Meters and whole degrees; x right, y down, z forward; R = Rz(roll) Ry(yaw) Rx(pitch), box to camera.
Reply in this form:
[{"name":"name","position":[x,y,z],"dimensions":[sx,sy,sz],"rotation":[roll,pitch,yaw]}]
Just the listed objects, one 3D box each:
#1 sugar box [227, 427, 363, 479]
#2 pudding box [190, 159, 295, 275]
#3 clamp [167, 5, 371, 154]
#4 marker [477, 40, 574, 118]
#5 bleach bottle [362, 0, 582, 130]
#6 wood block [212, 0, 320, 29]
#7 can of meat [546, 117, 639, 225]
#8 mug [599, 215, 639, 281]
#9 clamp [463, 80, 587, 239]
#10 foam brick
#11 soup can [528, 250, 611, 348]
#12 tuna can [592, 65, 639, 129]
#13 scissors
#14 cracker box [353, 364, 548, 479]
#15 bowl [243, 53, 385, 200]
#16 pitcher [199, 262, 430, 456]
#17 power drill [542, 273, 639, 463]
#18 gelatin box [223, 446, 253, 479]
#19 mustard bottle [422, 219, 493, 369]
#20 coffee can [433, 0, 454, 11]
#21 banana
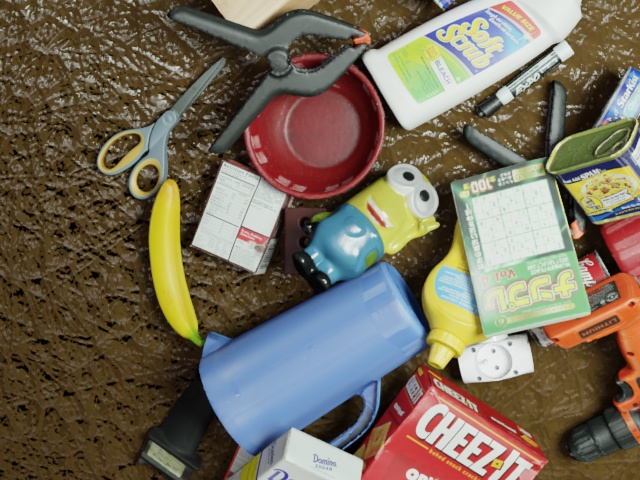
[{"name":"sugar box","position":[-0.040,0.271,1.154],"dimensions":[0.093,0.048,0.177],"rotation":[28,138,-17]},{"name":"pudding box","position":[-0.089,-0.027,1.237],"dimensions":[0.090,0.039,0.113],"rotation":[24,96,12]},{"name":"clamp","position":[-0.048,-0.183,1.150],"dimensions":[0.210,0.036,0.164],"rotation":[-8,111,1]},{"name":"marker","position":[0.223,-0.174,1.168],"dimensions":[0.121,0.020,0.020],"rotation":[-37,85,12]},{"name":"bleach bottle","position":[0.177,-0.223,1.155],"dimensions":[0.251,0.068,0.102],"rotation":[-31,87,10]},{"name":"wood block","position":[-0.022,-0.315,1.179],"dimensions":[0.206,0.090,0.090],"rotation":[-36,86,12]},{"name":"can of meat","position":[0.297,-0.068,1.087],"dimensions":[0.102,0.057,0.084],"rotation":[-16,124,48]},{"name":"mug","position":[0.343,-0.010,1.121],"dimensions":[0.082,0.093,0.117],"rotation":[-30,56,18]},{"name":"clamp","position":[0.248,-0.085,1.158],"dimensions":[0.120,0.039,0.171],"rotation":[-35,91,7]},{"name":"foam brick","position":[-0.008,0.001,1.209],"dimensions":[0.053,0.051,0.078],"rotation":[1,93,22]},{"name":"soup can","position":[0.267,0.064,1.146],"dimensions":[0.102,0.068,0.068],"rotation":[-30,86,13]},{"name":"tuna can","position":[0.316,-0.137,1.115],"dimensions":[0.034,0.086,0.086],"rotation":[30,99,8]},{"name":"scissors","position":[-0.173,-0.123,1.262],"dimensions":[0.202,0.016,0.096],"rotation":[-30,88,13]},{"name":"cracker box","position":[0.117,0.270,1.163],"dimensions":[0.164,0.072,0.214],"rotation":[33,101,-14]},{"name":"bowl","position":[-0.002,-0.126,1.203],"dimensions":[0.162,0.055,0.162],"rotation":[1,93,13]},{"name":"pitcher","position":[0.003,0.137,1.182],"dimensions":[0.243,0.145,0.149],"rotation":[-31,126,10]},{"name":"power drill","position":[0.309,0.138,1.115],"dimensions":[0.185,0.057,0.187],"rotation":[-31,115,16]},{"name":"gelatin box","position":[-0.070,0.276,1.253],"dimensions":[0.073,0.030,0.089],"rotation":[26,99,9]},{"name":"mustard bottle","position":[0.163,0.051,1.134],"dimensions":[0.096,0.058,0.191],"rotation":[25,70,11]},{"name":"coffee can","position":[0.152,-0.328,1.133],"dimensions":[0.140,0.102,0.103],"rotation":[-40,84,12]},{"name":"banana","position":[-0.170,0.030,1.250],"dimensions":[0.070,0.037,0.198],"rotation":[-13,90,40]}]
